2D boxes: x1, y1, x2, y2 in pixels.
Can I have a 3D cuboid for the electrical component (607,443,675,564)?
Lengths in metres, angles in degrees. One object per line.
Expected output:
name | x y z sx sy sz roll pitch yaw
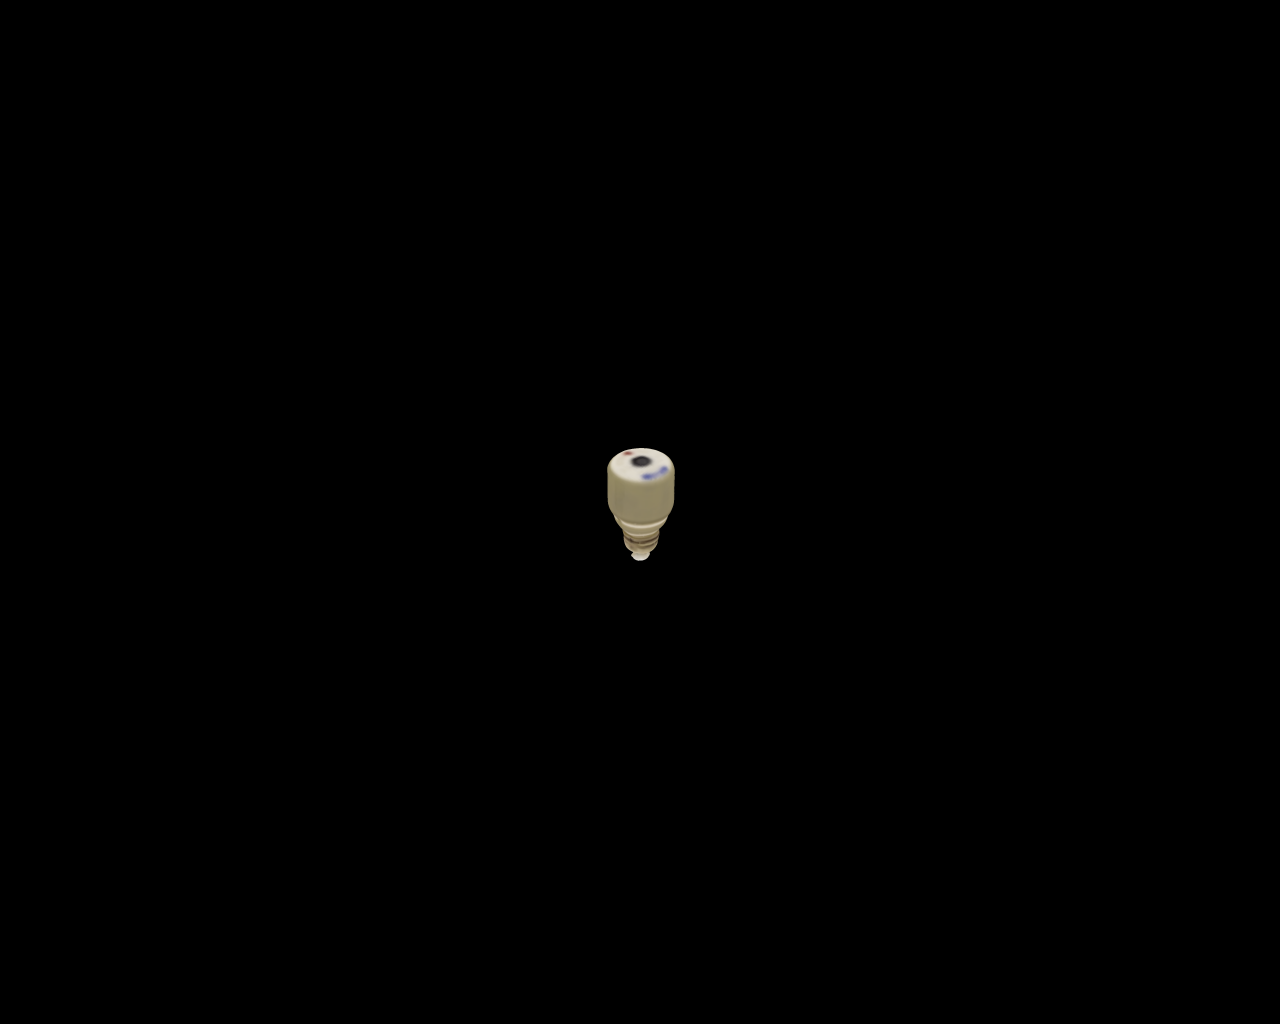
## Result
electrical component | 0.001 -0.003 0.650 0.040 0.078 0.040 0 36 0
